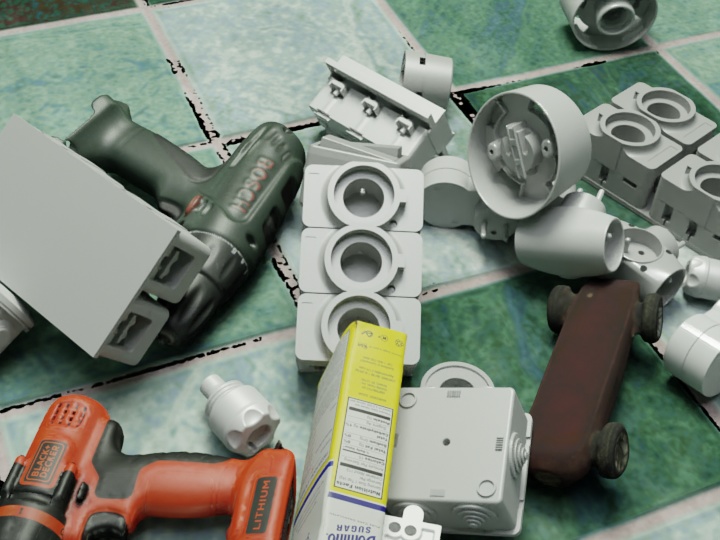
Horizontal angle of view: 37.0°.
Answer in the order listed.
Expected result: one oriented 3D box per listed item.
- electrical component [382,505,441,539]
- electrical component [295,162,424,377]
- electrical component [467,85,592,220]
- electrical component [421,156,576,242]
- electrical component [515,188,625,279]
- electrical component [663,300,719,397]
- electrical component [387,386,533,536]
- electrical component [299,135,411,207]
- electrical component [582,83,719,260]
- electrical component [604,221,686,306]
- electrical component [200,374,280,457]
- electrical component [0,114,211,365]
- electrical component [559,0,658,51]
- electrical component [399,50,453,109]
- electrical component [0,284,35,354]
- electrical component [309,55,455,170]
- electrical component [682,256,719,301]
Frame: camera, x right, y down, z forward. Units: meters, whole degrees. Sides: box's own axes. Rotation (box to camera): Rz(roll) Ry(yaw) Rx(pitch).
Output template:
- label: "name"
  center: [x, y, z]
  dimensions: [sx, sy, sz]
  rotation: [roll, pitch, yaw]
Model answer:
- label: "electrical component"
  center: [0.027, 0.190, 0.672]
  dimensions: [0.048, 0.055, 0.066]
  rotation: [10, 45, 6]
- label: "electrical component"
  center: [0.000, 0.000, 0.811]
  dimensions: [0.089, 0.061, 0.150]
  rotation: [3, 74, -2]
- label: "electrical component"
  center: [0.135, -0.098, 0.867]
  dimensions: [0.064, 0.099, 0.099]
  rotation: [-27, 52, -35]
- label: "electrical component"
  center: [0.117, -0.051, 0.924]
  dimensions: [0.138, 0.052, 0.073]
  rotation: [7, 45, 3]
- label: "electrical component"
  center: [0.176, -0.036, 0.874]
  dimensions: [0.077, 0.044, 0.079]
  rotation: [6, 54, 35]
- label: "electrical component"
  center: [0.306, 0.055, 0.823]
  dimensions: [0.138, 0.052, 0.074]
  rotation: [-26, 43, -28]
- label: "electrical component"
  center: [0.063, 0.125, 0.716]
  dimensions: [0.100, 0.048, 0.099]
  rotation: [-3, 53, 22]
- label: "electrical component"
  center: [0.004, -0.079, 0.923]
  dimensions: [0.096, 0.061, 0.061]
  rotation: [13, 14, 9]
- label: "electrical component"
  center: [0.293, -0.093, 0.974]
  dimensions: [0.105, 0.060, 0.186]
  rotation: [-32, 55, -31]
- label: "electrical component"
  center: [0.240, -0.013, 0.900]
  dimensions: [0.079, 0.044, 0.077]
  rotation: [-28, 53, -29]
- label: "electrical component"
  center: [-0.090, 0.099, 0.764]
  dimensions: [0.043, 0.043, 0.062]
  rotation: [-29, 52, -29]
- label: "electrical component"
  center: [-0.213, -0.022, 0.806]
  dimensions: [0.186, 0.060, 0.105]
  rotation: [34, 90, 26]
- label: "electrical component"
  center: [0.265, -0.283, 1.141]
  dimensions: [0.099, 0.099, 0.064]
  rotation: [-1, 51, -5]
- label: "electrical component"
  center: [0.064, -0.186, 1.056]
  dimensions: [0.047, 0.055, 0.055]
  rotation: [6, 45, -3]
- label: "electrical component"
  center: [-0.286, 0.029, 0.795]
  dimensions: [0.080, 0.080, 0.051]
  rotation: [33, 73, 26]
- label: "electrical component"
  center: [0.018, -0.138, 0.993]
  dimensions: [0.121, 0.078, 0.063]
  rotation: [33, 81, 26]
- label: "electrical component"
  center: [0.300, 0.010, 0.889]
  dimensions: [0.061, 0.035, 0.035]
  rotation: [13, 45, 5]
